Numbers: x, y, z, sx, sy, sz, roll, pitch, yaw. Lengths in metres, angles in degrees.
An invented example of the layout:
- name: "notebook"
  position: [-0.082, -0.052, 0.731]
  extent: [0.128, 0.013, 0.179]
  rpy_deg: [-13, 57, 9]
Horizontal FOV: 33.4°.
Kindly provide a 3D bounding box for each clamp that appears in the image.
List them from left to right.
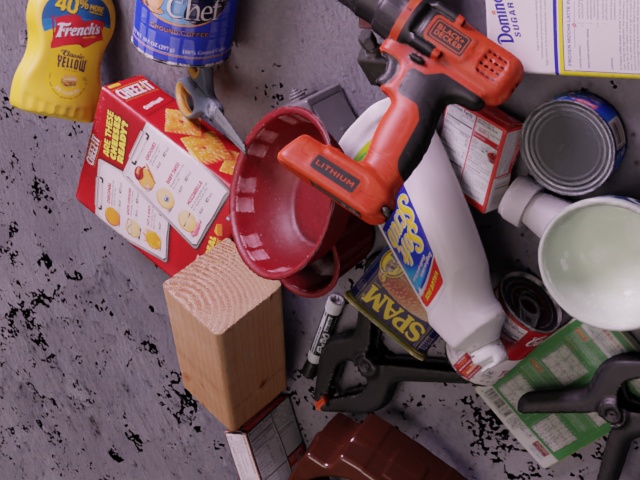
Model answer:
- name: "clamp"
  position: [0.066, 0.132, 1.138]
  extent: [0.164, 0.036, 0.210]
  rpy_deg: [45, 128, 12]
- name: "clamp"
  position: [0.274, 0.163, 0.974]
  extent: [0.120, 0.039, 0.172]
  rpy_deg: [51, 132, -2]

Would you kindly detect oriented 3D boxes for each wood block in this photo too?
- name: "wood block"
  position: [-0.098, 0.108, 1.163]
  extent: [0.090, 0.090, 0.206]
  rpy_deg: [39, 152, 26]

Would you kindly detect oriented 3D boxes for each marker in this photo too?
- name: "marker"
  position: [0.002, 0.111, 1.188]
  extent: [0.020, 0.020, 0.121]
  rpy_deg: [34, 128, 19]

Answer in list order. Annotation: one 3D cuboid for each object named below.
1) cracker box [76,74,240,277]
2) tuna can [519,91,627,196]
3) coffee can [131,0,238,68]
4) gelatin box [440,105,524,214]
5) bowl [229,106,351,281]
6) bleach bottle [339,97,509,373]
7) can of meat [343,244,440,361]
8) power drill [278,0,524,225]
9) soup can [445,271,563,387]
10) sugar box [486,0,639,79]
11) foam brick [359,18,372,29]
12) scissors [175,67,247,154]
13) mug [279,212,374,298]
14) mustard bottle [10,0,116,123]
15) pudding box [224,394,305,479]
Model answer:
- name: "cracker box"
  position: [-0.163, -0.058, 1.194]
  extent: [0.214, 0.072, 0.164]
  rpy_deg: [38, 129, 18]
- name: "tuna can"
  position: [0.217, -0.083, 0.915]
  extent: [0.086, 0.033, 0.086]
  rpy_deg: [17, 122, 30]
- name: "coffee can"
  position: [-0.128, -0.254, 1.045]
  extent: [0.103, 0.102, 0.140]
  rpy_deg: [29, 127, 23]
- name: "gelatin box"
  position: [0.142, -0.080, 0.967]
  extent: [0.073, 0.030, 0.089]
  rpy_deg: [39, 132, 38]
- name: "bowl"
  position: [-0.018, -0.041, 0.991]
  extent: [0.162, 0.055, 0.162]
  rpy_deg: [-11, 76, 50]
- name: "bleach bottle"
  position: [0.106, -0.002, 0.964]
  extent: [0.251, 0.068, 0.103]
  rpy_deg: [64, 150, 11]
- name: "can of meat"
  position: [0.089, 0.053, 1.046]
  extent: [0.102, 0.057, 0.084]
  rpy_deg: [40, 100, 9]
- name: "power drill"
  position: [0.047, -0.122, 0.886]
  extent: [0.184, 0.057, 0.187]
  rpy_deg: [35, 89, 11]
- name: "soup can"
  position: [0.172, 0.086, 1.013]
  extent: [0.068, 0.068, 0.102]
  rpy_deg: [46, 132, 10]
- name: "sugar box"
  position: [0.221, -0.179, 0.857]
  extent: [0.177, 0.048, 0.093]
  rpy_deg: [12, 119, 37]
- name: "foam brick"
  position: [0.068, -0.229, 0.943]
  extent: [0.053, 0.051, 0.078]
  rpy_deg: [13, 119, 32]
- name: "scissors"
  position: [-0.108, -0.152, 1.080]
  extent: [0.202, 0.016, 0.096]
  rpy_deg: [31, 118, 60]
- name: "mug"
  position: [-0.007, 0.001, 1.097]
  extent: [0.117, 0.081, 0.093]
  rpy_deg: [-4, 110, 38]
- name: "mustard bottle"
  position: [-0.274, -0.229, 1.166]
  extent: [0.058, 0.096, 0.192]
  rpy_deg: [22, 102, 54]
- name: "pudding box"
  position: [-0.060, 0.252, 1.259]
  extent: [0.039, 0.089, 0.113]
  rpy_deg: [-5, 110, 38]
